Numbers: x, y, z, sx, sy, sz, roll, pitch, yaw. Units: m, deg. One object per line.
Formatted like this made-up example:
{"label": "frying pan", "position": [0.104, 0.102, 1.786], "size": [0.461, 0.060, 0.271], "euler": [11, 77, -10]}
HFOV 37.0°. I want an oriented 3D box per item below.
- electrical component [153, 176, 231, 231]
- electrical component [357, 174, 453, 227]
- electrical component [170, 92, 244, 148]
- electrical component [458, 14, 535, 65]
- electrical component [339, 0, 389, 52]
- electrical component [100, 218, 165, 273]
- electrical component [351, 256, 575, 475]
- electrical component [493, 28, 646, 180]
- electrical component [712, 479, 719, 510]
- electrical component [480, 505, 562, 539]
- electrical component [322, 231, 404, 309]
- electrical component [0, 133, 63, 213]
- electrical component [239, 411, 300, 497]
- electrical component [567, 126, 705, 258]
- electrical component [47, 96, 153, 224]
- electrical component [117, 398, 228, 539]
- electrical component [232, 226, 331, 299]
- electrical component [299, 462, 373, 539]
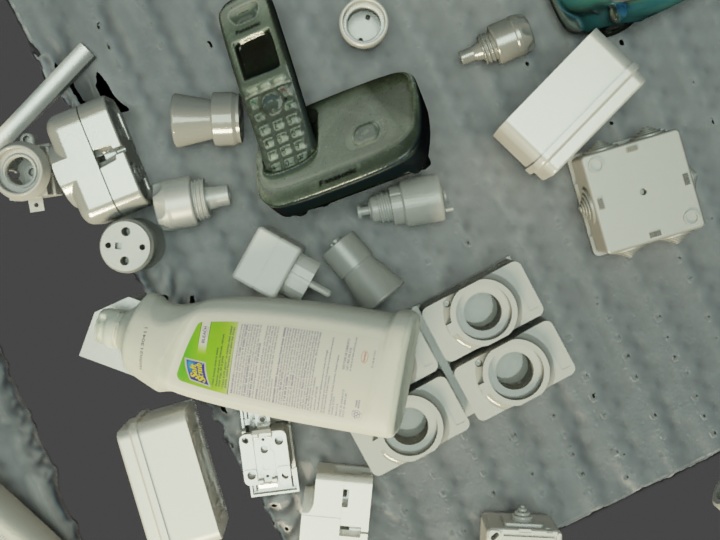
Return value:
{"label": "electrical component", "position": [-0.139, -0.057, 0.896], "size": [0.062, 0.043, 0.043], "euler": [-10, 93, -1]}
{"label": "electrical component", "position": [0.037, -0.055, 0.896], "size": [0.078, 0.040, 0.040], "euler": [-10, 93, 1]}
{"label": "electrical component", "position": [-0.126, -0.125, 0.891], "size": [0.055, 0.045, 0.045], "euler": [-2, 93, 0]}
{"label": "electrical component", "position": [0.112, -0.187, 0.891], "size": [0.061, 0.035, 0.035], "euler": [-21, 93, 4]}
{"label": "electrical component", "position": [0.003, -0.200, 0.885], "size": [0.040, 0.046, 0.040], "euler": [0, 93, 0]}
{"label": "electrical component", "position": [-0.189, -0.021, 0.892], "size": [0.045, 0.055, 0.045], "euler": [0, 93, 0]}
{"label": "electrical component", "position": [0.070, 0.079, 0.893], "size": [0.186, 0.060, 0.105], "euler": [-28, 93, 2]}
{"label": "electrical component", "position": [0.169, -0.131, 0.872], "size": [0.057, 0.078, 0.113], "euler": [44, 93, 1]}
{"label": "electrical component", "position": [0.368, 0.167, 0.900], "size": [0.074, 0.052, 0.138], "euler": [39, 92, -2]}
{"label": "electrical component", "position": [0.132, 0.242, 0.902], "size": [0.062, 0.061, 0.096], "euler": [3, 93, 0]}
{"label": "electrical component", "position": [0.000, 0.000, 0.900], "size": [0.044, 0.044, 0.065], "euler": [-41, 87, 2]}
{"label": "electrical component", "position": [-0.275, -0.081, 0.889], "size": [0.048, 0.055, 0.066], "euler": [-9, 93, 1]}
{"label": "electrical component", "position": [-0.077, 0.150, 0.897], "size": [0.042, 0.064, 0.081], "euler": [-8, 93, 2]}
{"label": "electrical component", "position": [0.229, -0.064, 0.890], "size": [0.100, 0.048, 0.099], "euler": [-17, 93, 1]}
{"label": "electrical component", "position": [-0.217, -0.088, 0.889], "size": [0.059, 0.053, 0.095], "euler": [-22, 93, 2]}
{"label": "electrical component", "position": [-0.154, 0.171, 0.892], "size": [0.057, 0.078, 0.113], "euler": [-16, 93, -2]}
{"label": "electrical component", "position": [-0.058, 0.002, 0.887], "size": [0.077, 0.065, 0.047], "euler": [29, 93, -1]}
{"label": "electrical component", "position": [-0.021, 0.212, 0.906], "size": [0.056, 0.050, 0.089], "euler": [5, 93, 0]}
